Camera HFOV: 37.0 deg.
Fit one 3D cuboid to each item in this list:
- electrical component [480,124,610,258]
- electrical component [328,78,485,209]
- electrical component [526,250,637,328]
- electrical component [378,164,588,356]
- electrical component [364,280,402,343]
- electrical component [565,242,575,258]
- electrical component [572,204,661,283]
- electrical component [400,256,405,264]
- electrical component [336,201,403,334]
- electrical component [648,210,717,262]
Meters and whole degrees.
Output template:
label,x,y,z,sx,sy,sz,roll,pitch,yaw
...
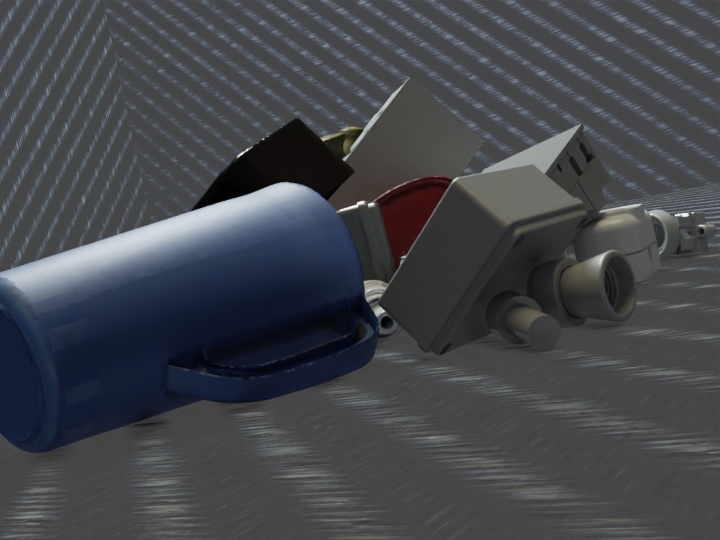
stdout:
label,x,y,z,sx,sy,sz,roll,pitch,yaw
electrical component,0.121,-0.034,0.866,0.105,0.060,0.186,-23,17,41
electrical component,0.031,-0.095,1.142,0.186,0.105,0.060,-53,9,-15
electrical component,0.139,0.013,0.678,0.055,0.045,0.045,-10,3,42
electrical component,0.081,-0.009,0.705,0.109,0.056,0.108,-16,-37,-53
electrical component,0.014,0.034,0.812,0.048,0.048,0.062,-12,10,-9
electrical component,0.184,-0.026,1.008,0.095,0.053,0.059,-2,20,-24
electrical component,0.216,-0.021,0.905,0.054,0.059,0.095,-11,3,26
electrical component,0.061,0.012,0.939,0.045,0.055,0.045,-12,2,1
electrical component,0.000,0.000,0.900,0.056,0.108,0.108,-14,3,3
electrical component,0.285,-0.032,0.993,0.055,0.048,0.066,-4,-2,-37
